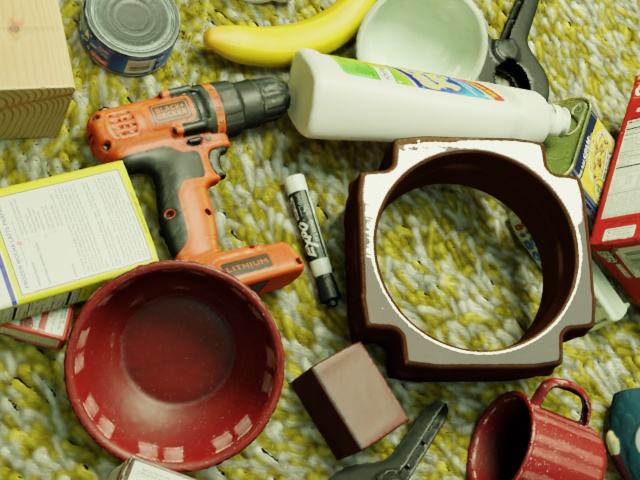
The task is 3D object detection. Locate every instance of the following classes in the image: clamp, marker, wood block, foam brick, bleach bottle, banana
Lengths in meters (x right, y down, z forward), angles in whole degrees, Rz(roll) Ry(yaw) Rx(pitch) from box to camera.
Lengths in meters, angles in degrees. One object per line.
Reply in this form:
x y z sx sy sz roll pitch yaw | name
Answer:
0.167 -0.187 1.059 0.164 0.036 0.210 1 72 -22 | clamp
-0.006 0.001 0.925 0.020 0.020 0.121 -10 74 -25 | marker
-0.265 -0.192 0.856 0.090 0.090 0.206 -6 72 -25 | wood block
0.023 0.130 0.867 0.051 0.053 0.078 -29 84 -29 | foam brick
0.102 -0.119 0.958 0.250 0.102 0.068 4 113 -16 | bleach bottle
0.068 0.204 0.835 0.171 0.039 0.120 -31 39 -21 | clamp
-0.016 -0.198 0.983 0.197 0.037 0.069 -31 106 -23 | banana

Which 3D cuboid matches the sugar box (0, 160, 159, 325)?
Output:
-0.216 0.007 0.787 0.176 0.048 0.093 -16 73 -23 | sugar box

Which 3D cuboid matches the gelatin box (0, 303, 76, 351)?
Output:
-0.230 0.038 0.813 0.089 0.030 0.073 15 63 -16 | gelatin box

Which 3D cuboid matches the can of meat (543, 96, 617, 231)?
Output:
0.244 -0.071 1.018 0.083 0.058 0.102 42 57 -33 | can of meat

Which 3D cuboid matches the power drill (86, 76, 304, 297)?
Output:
-0.082 -0.044 0.892 0.184 0.057 0.188 -17 74 -23 | power drill

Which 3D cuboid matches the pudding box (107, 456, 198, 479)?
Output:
-0.098 0.196 0.769 0.113 0.090 0.039 21 64 -13 | pudding box

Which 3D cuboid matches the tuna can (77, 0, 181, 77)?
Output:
-0.165 -0.187 0.926 0.086 0.034 0.086 8 67 -19 | tuna can

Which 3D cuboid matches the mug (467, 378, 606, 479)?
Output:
0.187 0.172 0.890 0.081 0.093 0.117 23 91 -18 | mug

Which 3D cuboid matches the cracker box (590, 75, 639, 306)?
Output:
0.345 -0.036 1.025 0.164 0.072 0.213 42 56 -31 | cracker box

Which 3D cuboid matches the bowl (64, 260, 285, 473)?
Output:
-0.108 0.090 0.804 0.162 0.055 0.162 -1 99 -5 | bowl
